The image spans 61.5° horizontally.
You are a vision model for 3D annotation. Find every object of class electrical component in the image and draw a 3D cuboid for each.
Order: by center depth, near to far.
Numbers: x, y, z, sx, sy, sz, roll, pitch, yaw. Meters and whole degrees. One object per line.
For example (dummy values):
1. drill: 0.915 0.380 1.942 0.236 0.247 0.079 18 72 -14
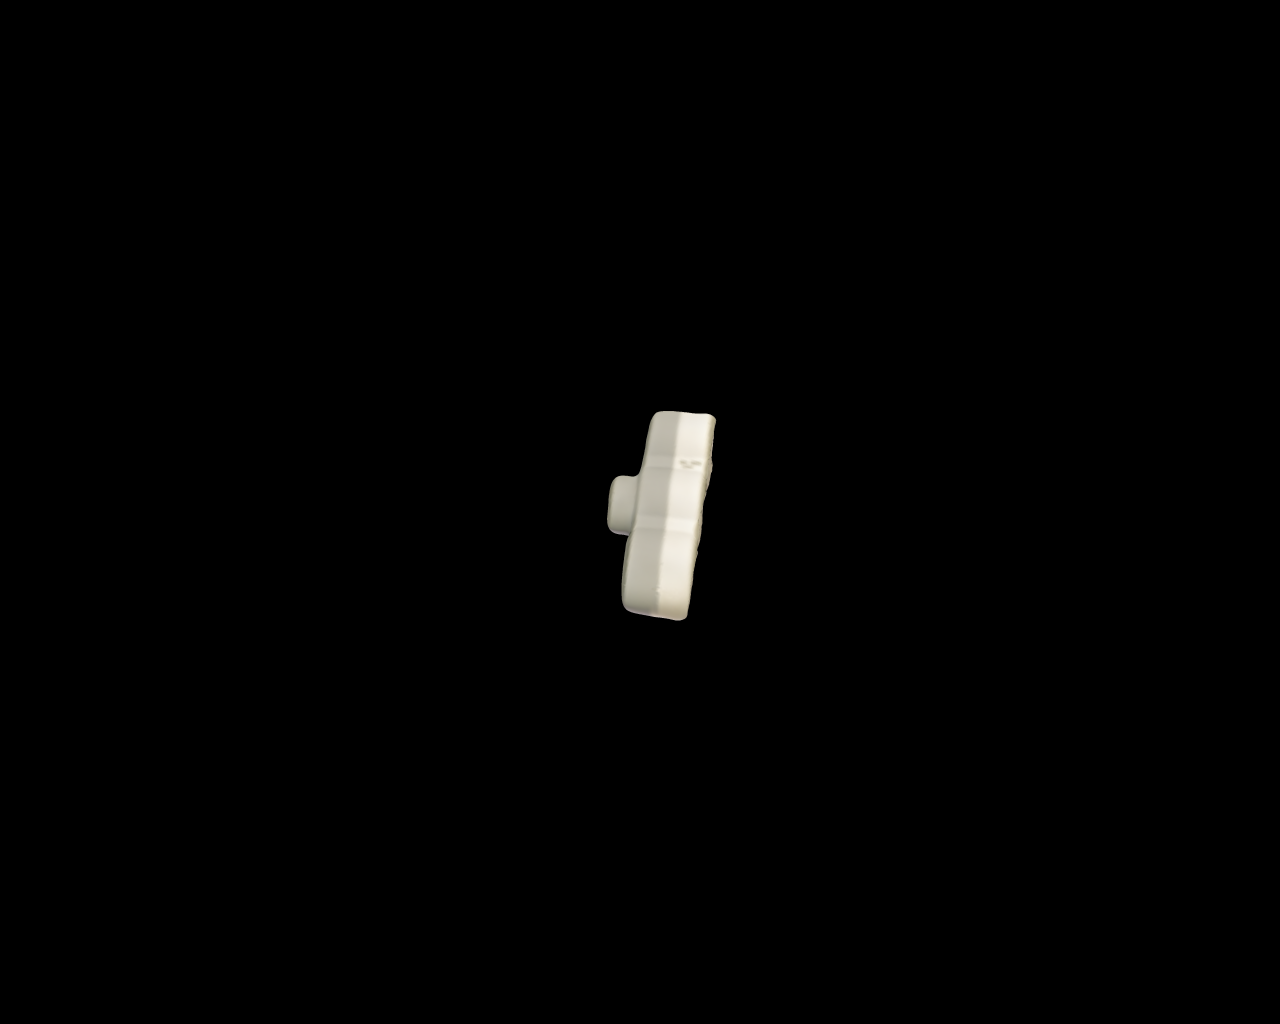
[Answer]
1. electrical component: 0.001 -0.003 0.650 0.074 0.138 0.052 7 -32 5
